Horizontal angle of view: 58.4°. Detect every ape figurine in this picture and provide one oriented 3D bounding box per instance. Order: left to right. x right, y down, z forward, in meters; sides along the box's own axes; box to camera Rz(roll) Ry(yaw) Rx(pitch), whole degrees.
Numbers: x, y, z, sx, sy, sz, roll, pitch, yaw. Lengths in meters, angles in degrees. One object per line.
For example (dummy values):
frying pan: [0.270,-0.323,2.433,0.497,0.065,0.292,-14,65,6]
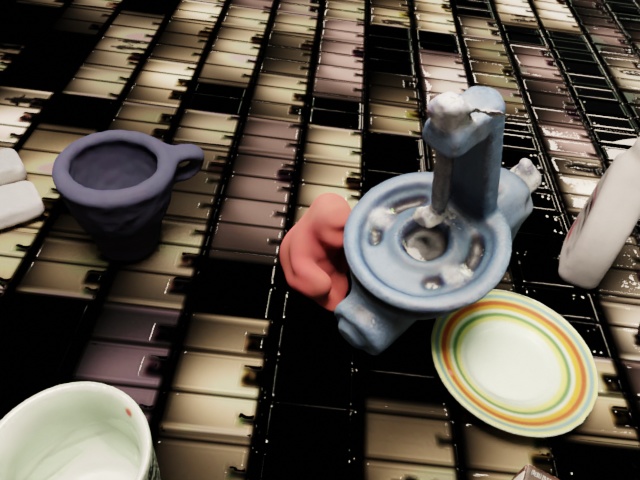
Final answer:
ape figurine: [0.004,0.002,0.472,0.078,0.092,0.076,-32,58,-33]

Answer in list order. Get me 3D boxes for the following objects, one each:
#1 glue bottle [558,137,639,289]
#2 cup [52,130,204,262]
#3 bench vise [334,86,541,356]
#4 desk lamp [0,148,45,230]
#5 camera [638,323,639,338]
glue bottle: [0.257,-0.038,0.492,0.037,0.173,0.078,20,46,11]
cup: [-0.153,-0.033,0.481,0.118,0.095,0.091,-20,52,-25]
bench vise: [0.098,-0.035,0.431,0.121,0.220,0.208,26,48,17]
desk lamp: [-0.346,-0.090,0.424,0.204,0.213,0.117,-24,53,-28]
camera: [0.316,0.086,0.429,0.137,0.101,0.142,-25,54,-29]
